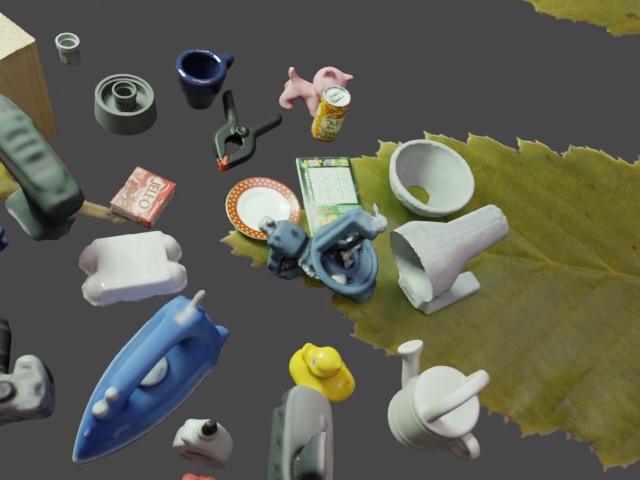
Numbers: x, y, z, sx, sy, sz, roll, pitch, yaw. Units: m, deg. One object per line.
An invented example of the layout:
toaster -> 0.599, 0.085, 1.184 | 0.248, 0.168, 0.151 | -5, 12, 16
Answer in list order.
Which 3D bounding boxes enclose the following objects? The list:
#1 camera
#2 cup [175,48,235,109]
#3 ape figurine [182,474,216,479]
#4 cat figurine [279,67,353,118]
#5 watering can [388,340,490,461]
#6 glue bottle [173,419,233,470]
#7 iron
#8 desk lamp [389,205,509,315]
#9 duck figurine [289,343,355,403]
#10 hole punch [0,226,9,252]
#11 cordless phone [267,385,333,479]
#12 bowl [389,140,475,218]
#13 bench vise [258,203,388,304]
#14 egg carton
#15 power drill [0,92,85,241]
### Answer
camera -> -0.423, 0.163, 0.736 | 0.143, 0.100, 0.136 | -2, 61, -16
cup -> -0.213, -0.297, 1.070 | 0.118, 0.095, 0.091 | -35, 74, -29
ape figurine -> -0.144, 0.325, 0.723 | 0.077, 0.092, 0.076 | 43, 59, 12
cat figurine -> -0.005, -0.302, 1.116 | 0.128, 0.117, 0.067 | 15, 57, -6
watering can -> 0.167, 0.225, 0.807 | 0.172, 0.194, 0.101 | 37, 58, 8
glue bottle -> -0.144, 0.250, 0.719 | 0.078, 0.173, 0.037 | 17, 57, -5
iron -> -0.232, 0.176, 0.757 | 0.118, 0.141, 0.259 | 35, 57, 7
desk lamp -> 0.197, 0.031, 0.919 | 0.204, 0.213, 0.118 | -21, 67, -25
duck figurine -> 0.009, 0.191, 0.848 | 0.104, 0.086, 0.078 | 33, 57, 6
hole punch -> -0.520, -0.005, 0.814 | 0.108, 0.091, 0.101 | 23, 57, -1
cordless phone -> -0.009, 0.255, 0.746 | 0.094, 0.185, 0.147 | 5, 59, -12
bowl -> 0.200, -0.104, 1.082 | 0.167, 0.074, 0.167 | 7, 59, -11
bench vise -> 0.007, 0.013, 0.873 | 0.207, 0.219, 0.121 | 9, 58, -10
egg carton -> -0.281, 0.045, 0.864 | 0.150, 0.069, 0.107 | -10, 63, -20
power drill -> -0.424, -0.098, 0.826 | 0.229, 0.208, 0.076 | 44, 59, 12
